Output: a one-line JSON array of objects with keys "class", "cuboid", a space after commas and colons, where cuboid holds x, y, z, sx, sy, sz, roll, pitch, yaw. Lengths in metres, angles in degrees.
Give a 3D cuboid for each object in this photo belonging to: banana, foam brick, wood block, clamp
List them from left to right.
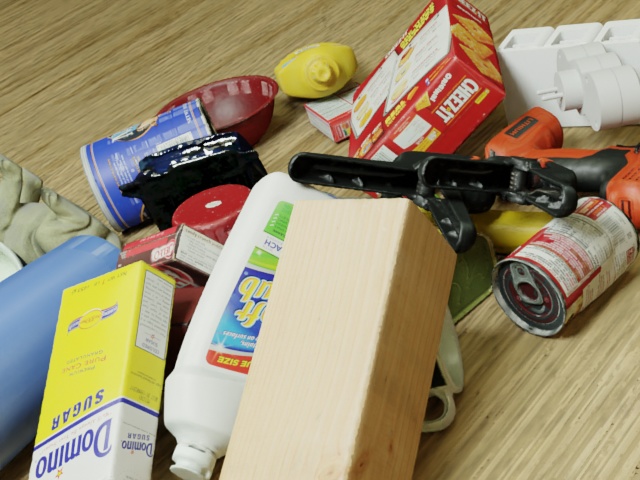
[{"class": "foam brick", "cuboid": [-0.107, 0.084, 0.872, 0.051, 0.078, 0.053, -4, 33, 23]}, {"class": "wood block", "cuboid": [0.016, 0.084, 0.692, 0.091, 0.090, 0.206, 0, 64, 31]}, {"class": "clamp", "cuboid": [0.080, -0.048, 0.889, 0.165, 0.036, 0.209, 24, 21, 19]}, {"class": "banana", "cuboid": [0.152, -0.016, 0.936, 0.198, 0.037, 0.069, 14, 43, 45]}, {"class": "clamp", "cuboid": [0.148, -0.049, 0.845, 0.120, 0.039, 0.171, 19, 11, 13]}]

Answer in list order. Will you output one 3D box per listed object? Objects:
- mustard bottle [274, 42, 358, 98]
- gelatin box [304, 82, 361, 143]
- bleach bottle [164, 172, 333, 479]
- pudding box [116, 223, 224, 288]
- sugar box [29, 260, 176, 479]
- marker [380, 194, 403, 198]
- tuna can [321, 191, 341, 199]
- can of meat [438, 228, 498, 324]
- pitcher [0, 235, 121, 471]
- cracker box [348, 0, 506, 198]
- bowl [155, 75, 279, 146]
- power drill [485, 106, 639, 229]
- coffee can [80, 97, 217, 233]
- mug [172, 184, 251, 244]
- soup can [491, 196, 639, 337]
[{"class": "mustard bottle", "cuboid": [-0.004, -0.205, 1.285, 0.096, 0.058, 0.191, -18, 12, -1]}, {"class": "gelatin box", "cuboid": [0.031, -0.150, 1.251, 0.073, 0.030, 0.089, -25, 27, -11]}, {"class": "bleach bottle", "cuboid": [-0.049, 0.072, 0.827, 0.068, 0.102, 0.250, -38, 27, 55]}, {"class": "pudding box", "cuboid": [-0.103, 0.032, 0.903, 0.090, 0.113, 0.039, -16, 56, 46]}, {"class": "sugar box", "cuboid": [-0.162, 0.110, 0.795, 0.093, 0.048, 0.176, -21, 50, 32]}, {"class": "marker", "cuboid": [0.074, -0.018, 0.890, 0.020, 0.020, 0.121, -21, 24, -5]}, {"class": "tuna can", "cuboid": [-0.006, 0.001, 0.949, 0.086, 0.086, 0.034, -16, 30, 4]}, {"class": "can of meat", "cuboid": [0.081, 0.031, 0.877, 0.102, 0.057, 0.084, -36, 31, -30]}, {"class": "pitcher", "cuboid": [-0.260, 0.102, 0.896, 0.149, 0.145, 0.242, 17, 39, 29]}, {"class": "cracker box", "cuboid": [0.105, -0.148, 1.086, 0.164, 0.072, 0.213, -48, 17, 26]}, {"class": "bowl", "cuboid": [-0.120, -0.141, 1.297, 0.162, 0.055, 0.162, -14, 29, 8]}, {"class": "power drill", "cuboid": [0.260, -0.080, 0.966, 0.188, 0.057, 0.184, 11, 36, 43]}, {"class": "coffee can", "cuboid": [-0.176, -0.082, 1.165, 0.140, 0.103, 0.103, -23, 28, 1]}, {"class": "mug", "cuboid": [-0.084, 0.005, 0.991, 0.093, 0.081, 0.117, -26, 30, -14]}, {"class": "soup can", "cuboid": [0.190, 0.018, 0.822, 0.102, 0.068, 0.069, -35, 33, -30]}]
